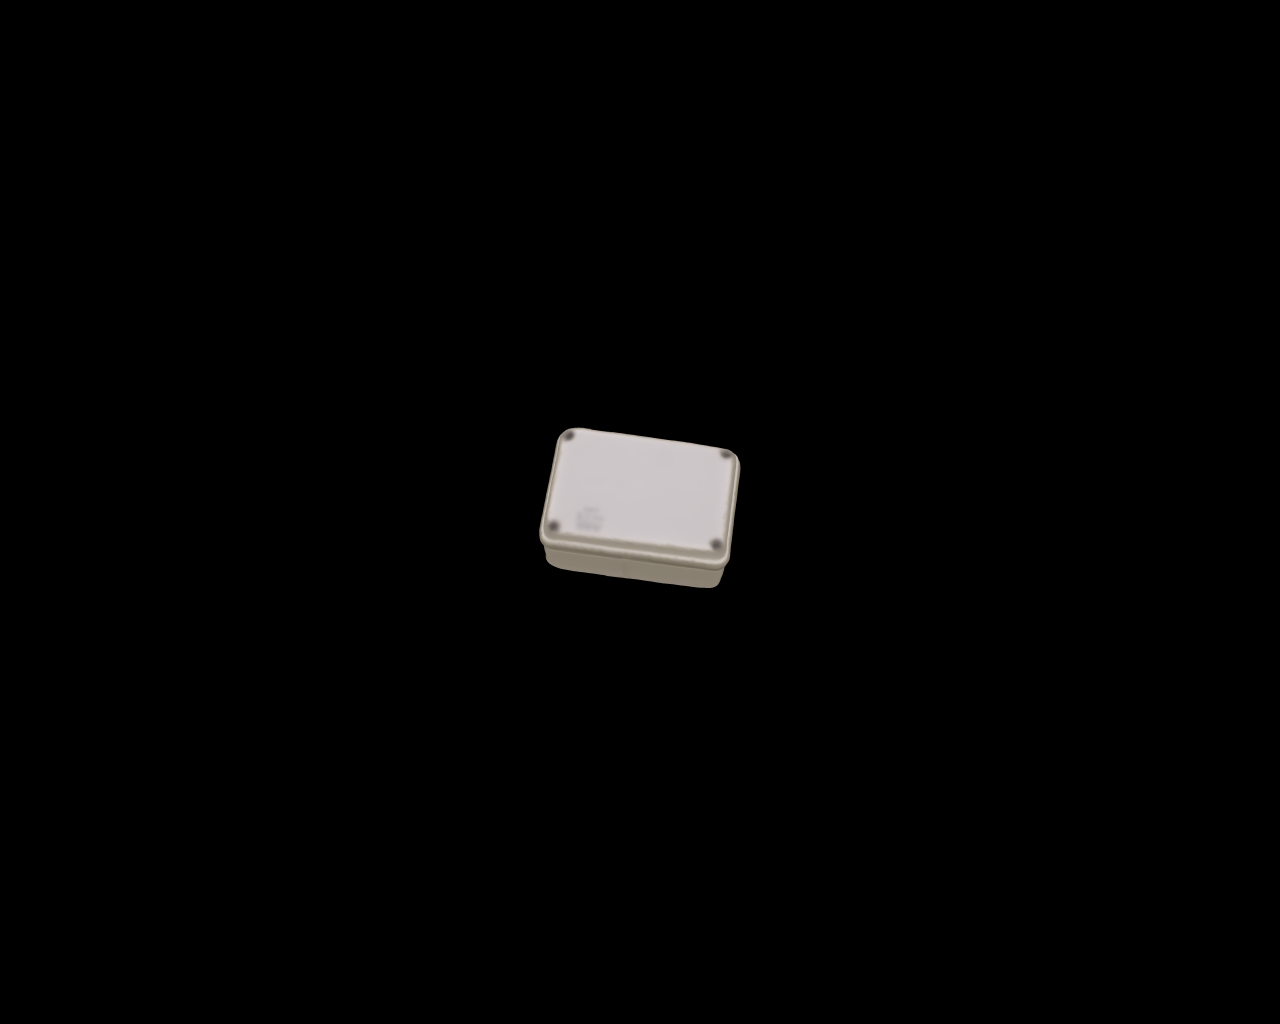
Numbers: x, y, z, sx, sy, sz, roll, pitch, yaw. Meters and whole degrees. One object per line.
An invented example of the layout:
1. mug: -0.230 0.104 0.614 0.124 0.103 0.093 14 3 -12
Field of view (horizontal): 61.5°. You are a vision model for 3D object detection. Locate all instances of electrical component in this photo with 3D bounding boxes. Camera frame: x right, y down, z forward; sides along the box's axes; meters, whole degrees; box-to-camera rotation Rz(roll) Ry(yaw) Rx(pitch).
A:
1. electrical component: 0.001 -0.003 0.650 0.113 0.078 0.057 8 -23 3
